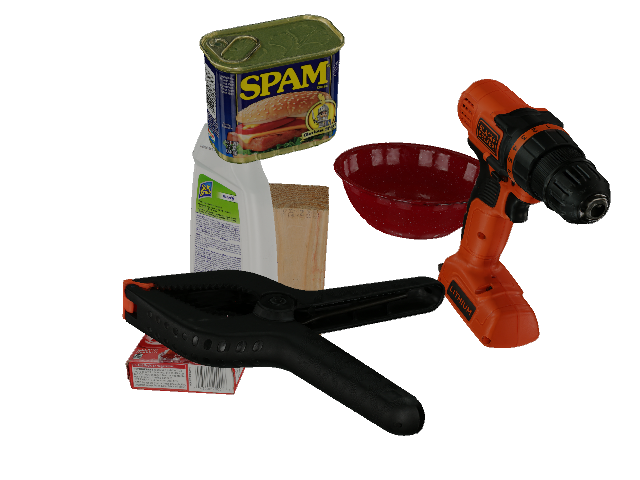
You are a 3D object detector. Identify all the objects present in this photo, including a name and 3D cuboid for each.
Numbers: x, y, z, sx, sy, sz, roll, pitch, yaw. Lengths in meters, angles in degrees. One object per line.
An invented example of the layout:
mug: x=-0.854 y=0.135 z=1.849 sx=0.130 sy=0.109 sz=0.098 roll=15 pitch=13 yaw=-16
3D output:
wood block: x=-0.039 y=0.037 z=1.400 sx=0.090 sy=0.206 sz=0.091 roll=3 pitch=23 yaw=-2
bleach bottle: x=-0.087 y=-0.023 z=1.117 sx=0.103 sy=0.251 sz=0.068 roll=14 pitch=24 yaw=25
gelatin box: x=-0.106 y=0.094 z=0.875 sx=0.089 sy=0.030 sz=0.073 roll=2 pitch=22 yaw=9
clamp: x=-0.021 y=0.050 z=0.679 sx=0.210 sy=0.036 sz=0.164 roll=12 pitch=26 yaw=13
power drill: x=0.153 y=-0.011 z=0.832 sx=0.057 sy=0.188 sz=0.184 roll=-4 pitch=33 yaw=-18
bowl: x=0.092 y=-0.044 z=1.048 sx=0.162 sy=0.055 sz=0.162 roll=4 pitch=24 yaw=-2
can of meat: x=-0.035 y=-0.111 z=0.789 sx=0.102 sy=0.084 sz=0.057 roll=-15 pitch=42 yaw=-20
